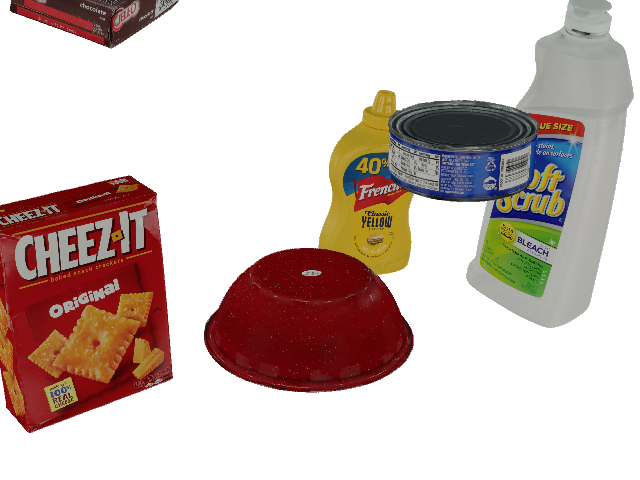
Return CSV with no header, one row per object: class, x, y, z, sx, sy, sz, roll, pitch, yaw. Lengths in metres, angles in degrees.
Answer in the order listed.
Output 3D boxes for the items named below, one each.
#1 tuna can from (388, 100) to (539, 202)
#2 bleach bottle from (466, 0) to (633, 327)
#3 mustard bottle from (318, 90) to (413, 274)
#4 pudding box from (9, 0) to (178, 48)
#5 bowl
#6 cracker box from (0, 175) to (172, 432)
tuna can,0.082,-0.053,0.617,0.086,0.034,0.086,-1,25,0
bleach bottle,0.173,-0.061,0.799,0.067,0.251,0.103,-25,42,-34
mustard bottle,0.055,-0.060,1.099,0.096,0.192,0.058,0,24,-16
pudding box,-0.170,-0.195,0.821,0.090,0.039,0.113,22,35,11
bowl,-0.008,0.049,0.810,0.162,0.055,0.162,2,25,-1
cracker box,-0.235,0.061,1.048,0.163,0.214,0.072,-17,28,-32
